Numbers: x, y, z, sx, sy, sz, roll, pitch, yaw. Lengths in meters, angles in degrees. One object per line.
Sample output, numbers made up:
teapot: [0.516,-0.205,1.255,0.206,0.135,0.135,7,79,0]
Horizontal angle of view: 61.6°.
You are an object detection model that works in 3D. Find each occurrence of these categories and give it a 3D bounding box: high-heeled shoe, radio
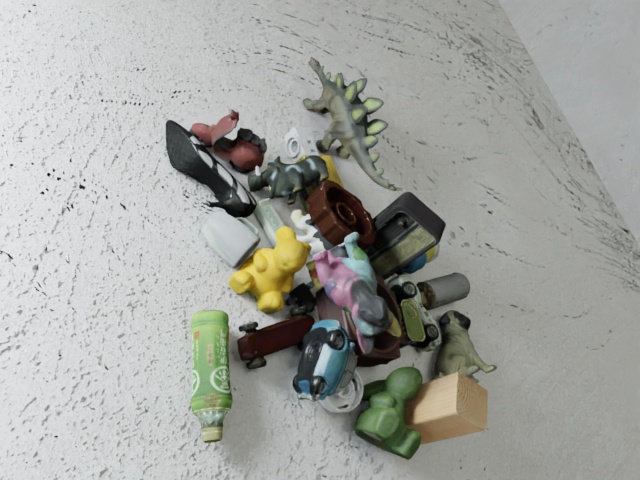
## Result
high-heeled shoe: [-0.229,-0.155,1.154,0.145,0.086,0.249,-12,71,-55]
radio: [0.176,-0.004,1.291,0.131,0.229,0.073,44,41,-6]

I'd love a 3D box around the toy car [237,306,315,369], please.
toy car: [-0.086,0.193,1.072,0.202,0.053,0.089,-12,90,-44]

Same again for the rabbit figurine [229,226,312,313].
rabbit figurine: [-0.076,0.050,1.084,0.122,0.173,0.162,43,49,-6]

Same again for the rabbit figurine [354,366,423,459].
rabbit figurine: [0.152,0.342,1.111,0.121,0.159,0.170,42,63,-15]

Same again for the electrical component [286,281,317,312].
electrical component: [-0.034,0.130,1.177,0.094,0.021,0.063,-33,88,-47]

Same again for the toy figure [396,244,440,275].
toy figure: [0.255,0.035,1.442,0.180,0.082,0.089,-23,83,-43]

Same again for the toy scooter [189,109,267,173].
toy scooter: [-0.187,-0.223,1.184,0.184,0.135,0.075,24,49,-29]

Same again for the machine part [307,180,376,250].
machine part: [0.049,-0.050,1.210,0.179,0.056,0.179,33,32,-24]

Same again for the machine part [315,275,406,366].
machine part: [0.095,0.175,1.198,0.201,0.087,0.201,13,57,-41]

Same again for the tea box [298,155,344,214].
tea box: [0.004,-0.123,1.332,0.098,0.068,0.169,-5,67,-42]

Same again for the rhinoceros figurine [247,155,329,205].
rhinoceros figurine: [-0.071,-0.146,1.234,0.190,0.073,0.112,-19,74,-16]

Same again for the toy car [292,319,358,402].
toy car: [0.020,0.241,1.045,0.103,0.109,0.161,28,63,-26]

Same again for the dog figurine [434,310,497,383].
dog figurine: [0.327,0.271,1.359,0.172,0.121,0.191,7,46,-41]

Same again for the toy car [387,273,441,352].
toy car: [0.232,0.181,1.333,0.056,0.073,0.201,-17,76,-45]

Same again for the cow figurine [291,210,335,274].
cow figurine: [-0.004,-0.005,1.223,0.068,0.098,0.167,8,58,-68]

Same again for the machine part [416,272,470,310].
machine part: [0.328,0.136,1.442,0.243,0.079,0.079,-9,71,-42]

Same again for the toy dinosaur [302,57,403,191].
toy dinosaur: [0.078,-0.302,1.415,0.105,0.198,0.471,-12,71,-41]

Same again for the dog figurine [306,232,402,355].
dog figurine: [0.067,0.110,1.051,0.108,0.191,0.219,-25,82,-16]

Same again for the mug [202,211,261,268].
mug: [-0.180,-0.013,1.102,0.107,0.081,0.109,41,49,0]
